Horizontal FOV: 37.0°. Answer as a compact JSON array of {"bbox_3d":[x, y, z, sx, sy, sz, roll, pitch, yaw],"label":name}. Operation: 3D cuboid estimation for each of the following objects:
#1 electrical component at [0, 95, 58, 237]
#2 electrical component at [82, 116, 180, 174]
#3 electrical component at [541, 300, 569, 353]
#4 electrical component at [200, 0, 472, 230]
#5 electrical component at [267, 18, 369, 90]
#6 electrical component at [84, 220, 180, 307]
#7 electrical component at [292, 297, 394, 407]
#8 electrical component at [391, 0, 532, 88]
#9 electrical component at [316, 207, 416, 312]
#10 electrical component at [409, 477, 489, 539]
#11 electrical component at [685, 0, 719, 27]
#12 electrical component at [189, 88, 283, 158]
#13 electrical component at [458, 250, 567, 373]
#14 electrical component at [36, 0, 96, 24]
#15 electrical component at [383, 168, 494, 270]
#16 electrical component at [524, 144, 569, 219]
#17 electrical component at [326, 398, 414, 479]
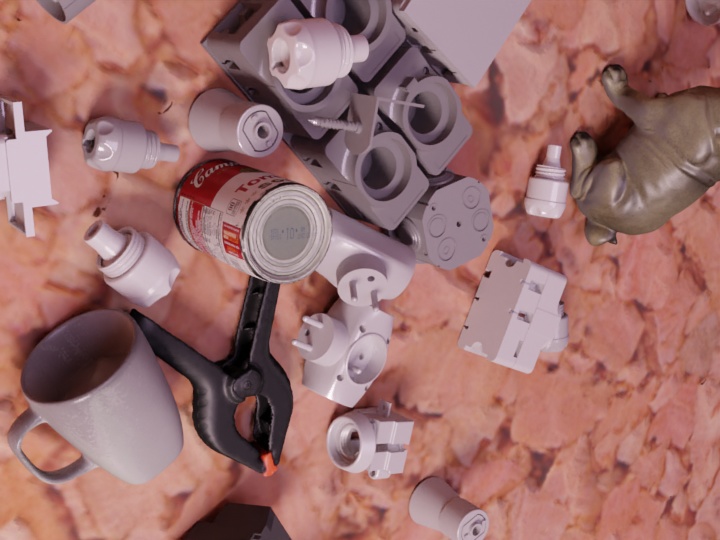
[{"bbox_3d":[-0.220,-0.061,0.644,0.064,0.042,0.081,-10,108,-31],"label":"electrical component"},{"bbox_3d":[-0.146,-0.079,0.696,0.061,0.035,0.035,5,100,-39],"label":"electrical component"},{"bbox_3d":[0.168,0.041,0.955,0.035,0.035,0.061,-11,106,-33],"label":"electrical component"},{"bbox_3d":[-0.008,-0.128,0.764,0.105,0.060,0.186,-51,126,-13],"label":"electrical component"},{"bbox_3d":[-0.024,-0.138,0.683,0.062,0.043,0.043,-13,110,-33],"label":"electrical component"},{"bbox_3d":[-0.153,-0.008,0.706,0.062,0.043,0.043,44,77,-34],"label":"electrical component"},{"bbox_3d":[-0.020,0.056,0.814,0.079,0.044,0.077,27,87,-45],"label":"electrical component"},{"bbox_3d":[0.080,-0.224,0.799,0.089,0.062,0.150,39,79,-36],"label":"electrical component"},{"bbox_3d":[0.000,0.000,0.789,0.077,0.079,0.044,25,124,-26],"label":"electrical component"},{"bbox_3d":[0.078,0.209,0.918,0.044,0.065,0.044,-10,109,-33],"label":"electrical component"},{"bbox_3d":[0.343,-0.258,0.990,0.081,0.043,0.043,-29,118,-26],"label":"electrical component"},{"bbox_3d":[-0.081,-0.096,0.718,0.044,0.065,0.044,-11,109,-33],"label":"electrical component"},{"bbox_3d":[0.133,0.037,0.918,0.056,0.050,0.089,20,91,-37],"label":"electrical component"},{"bbox_3d":[-0.161,-0.190,0.648,0.081,0.043,0.043,-45,124,-17],"label":"electrical component"},{"bbox_3d":[0.062,-0.041,0.845,0.080,0.051,0.080,-11,109,-33],"label":"electrical component"},{"bbox_3d":[0.161,-0.076,0.917,0.035,0.035,0.061,4,98,-36],"label":"electrical component"},{"bbox_3d":[0.007,0.136,0.860,0.055,0.048,0.066,5,100,-44],"label":"electrical component"}]
